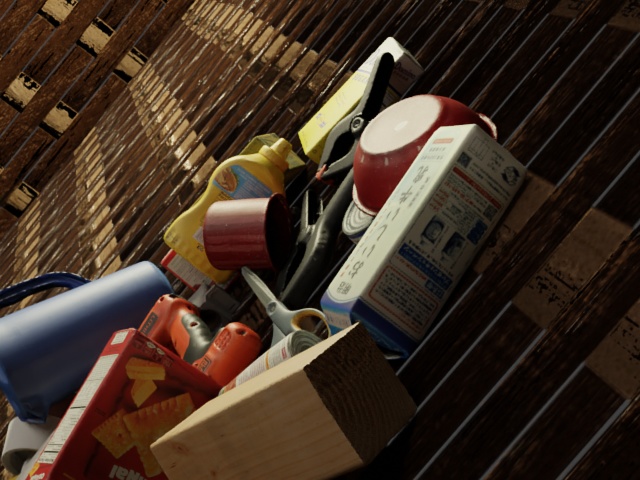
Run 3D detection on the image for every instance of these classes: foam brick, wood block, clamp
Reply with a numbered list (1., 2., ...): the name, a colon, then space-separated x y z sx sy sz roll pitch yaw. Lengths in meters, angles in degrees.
1. foam brick: -0.347 0.234 1.464 0.053 0.078 0.051 -55 20 -13
2. wood block: -0.034 0.159 0.889 0.206 0.090 0.090 -32 1 39
3. clamp: -0.008 0.001 1.198 0.165 0.036 0.210 -26 37 64
4. clamp: 0.055 -0.141 1.266 0.172 0.039 0.120 -42 40 21

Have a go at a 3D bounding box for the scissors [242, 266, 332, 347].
1. scissors: -0.051 0.093 1.109 0.202 0.016 0.096 21 82 53

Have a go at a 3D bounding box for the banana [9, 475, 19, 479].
1. banana: -0.305 0.265 1.327 0.197 0.070 0.037 -44 -11 -17

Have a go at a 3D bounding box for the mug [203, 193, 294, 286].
1. mug: -0.081 0.004 1.241 0.082 0.117 0.093 -2 35 19

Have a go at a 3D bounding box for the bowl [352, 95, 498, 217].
1. bowl: 0.092 -0.095 1.060 0.162 0.055 0.162 -24 32 16

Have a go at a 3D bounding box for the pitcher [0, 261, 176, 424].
1. pitcher: -0.310 0.114 1.377 0.242 0.149 0.145 -26 19 -24

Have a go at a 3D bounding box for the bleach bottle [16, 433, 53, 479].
1. bleach bottle: -0.277 0.259 1.279 0.250 0.102 0.068 -52 10 -19

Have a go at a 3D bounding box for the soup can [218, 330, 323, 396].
1. soup can: -0.037 0.139 1.000 0.102 0.068 0.068 -40 24 26

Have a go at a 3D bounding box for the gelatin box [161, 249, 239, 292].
1. gelatin box: -0.146 0.029 1.363 0.073 0.089 0.030 -50 7 6

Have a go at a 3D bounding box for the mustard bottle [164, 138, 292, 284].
1. mustard bottle: -0.099 -0.046 1.315 0.191 0.096 0.058 -52 -5 -3

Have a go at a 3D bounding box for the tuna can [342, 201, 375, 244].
1. tuna can: 0.063 -0.029 1.109 0.086 0.033 0.086 -43 23 23

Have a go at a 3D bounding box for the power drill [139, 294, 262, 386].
1. power drill: -0.157 0.152 1.198 0.184 0.057 0.188 -55 35 -2

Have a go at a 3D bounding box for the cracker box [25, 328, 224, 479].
1. cracker box: -0.173 0.216 1.020 0.072 0.164 0.213 -19 38 58

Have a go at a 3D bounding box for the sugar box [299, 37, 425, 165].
1. sugar box: 0.049 -0.173 1.349 0.176 0.048 0.093 -48 21 13
